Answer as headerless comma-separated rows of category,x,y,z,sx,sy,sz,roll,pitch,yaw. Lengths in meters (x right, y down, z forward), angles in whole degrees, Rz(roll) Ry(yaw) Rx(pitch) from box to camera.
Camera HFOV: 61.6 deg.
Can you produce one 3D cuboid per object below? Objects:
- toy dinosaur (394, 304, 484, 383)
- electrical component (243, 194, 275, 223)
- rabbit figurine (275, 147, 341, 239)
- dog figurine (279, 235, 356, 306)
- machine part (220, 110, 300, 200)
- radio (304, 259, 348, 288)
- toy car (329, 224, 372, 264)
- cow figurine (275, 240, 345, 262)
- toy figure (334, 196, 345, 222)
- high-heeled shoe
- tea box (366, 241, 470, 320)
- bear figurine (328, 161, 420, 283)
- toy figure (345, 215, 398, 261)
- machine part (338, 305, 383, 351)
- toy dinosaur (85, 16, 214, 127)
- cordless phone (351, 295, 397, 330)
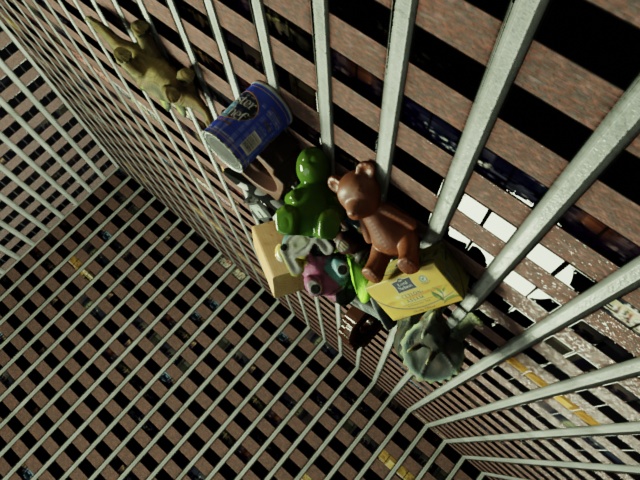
toy dinosaur,0.226,0.219,1.206,0.131,0.192,0.405,44,164,1
electrical component,-0.159,-0.087,1.569,0.075,0.048,0.119,-8,133,45
rabbit figurine,-0.007,-0.094,1.045,0.121,0.170,0.159,7,-172,11
dog figurine,0.006,0.063,1.206,0.191,0.108,0.219,50,-179,12
machine part,-0.130,-0.192,1.154,0.201,0.087,0.201,42,164,0
radio,0.012,0.097,1.519,0.229,0.131,0.073,150,117,-74
toy car,0.073,0.007,1.149,0.089,0.053,0.202,37,-169,10
cow figurine,-0.019,0.030,1.280,0.167,0.068,0.098,0,173,-32
toy figure,0.010,-0.053,1.206,0.089,0.082,0.180,29,160,6
high-heeled shoe,-0.118,-0.100,1.322,0.249,0.086,0.145,18,140,10
tea box,0.183,0.081,1.017,0.098,0.068,0.170,47,136,-15
bear figurine,0.094,-0.034,0.961,0.120,0.132,0.195,-17,129,38
toy figure,0.119,-0.007,1.086,0.154,0.064,0.057,40,149,9
machine part,0.127,0.239,1.575,0.056,0.179,0.179,35,164,32
toy dinosaur,-0.396,-0.394,1.231,0.471,0.105,0.198,45,169,6
cordless phone,0.124,0.154,1.442,0.184,0.089,0.146,21,157,35
